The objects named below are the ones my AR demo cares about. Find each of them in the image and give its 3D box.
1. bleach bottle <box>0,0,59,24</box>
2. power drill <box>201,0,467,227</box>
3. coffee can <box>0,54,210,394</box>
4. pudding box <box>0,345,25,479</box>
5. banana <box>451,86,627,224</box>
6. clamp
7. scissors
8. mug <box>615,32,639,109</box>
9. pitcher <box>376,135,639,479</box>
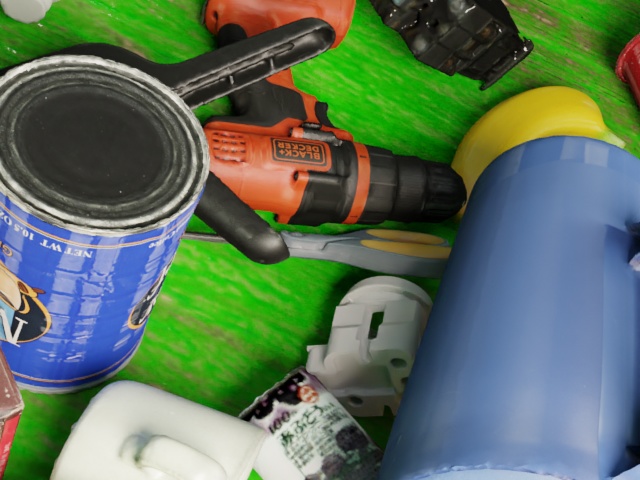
[{"bbox_3d":[-0.172,-0.242,0.720,0.068,0.103,0.250,17,56,-16],"label":"bleach bottle"},{"bbox_3d":[-0.002,-0.092,0.692,0.184,0.057,0.187,6,52,-19],"label":"power drill"},{"bbox_3d":[-0.120,-0.003,0.514,0.102,0.140,0.103,12,50,-15],"label":"coffee can"},{"bbox_3d":[-0.174,0.055,0.479,0.039,0.090,0.113,-12,59,-33],"label":"pudding box"},{"bbox_3d":[0.146,-0.070,0.755,0.197,0.037,0.070,-24,66,-36],"label":"banana"},{"bbox_3d":[-0.099,-0.060,0.597,0.210,0.036,0.164,1,57,4],"label":"clamp"},{"bbox_3d":[-0.004,0.001,0.639,0.202,0.016,0.096,8,10,9],"label":"scissors"},{"bbox_3d":[0.292,-0.113,0.830,0.117,0.093,0.081,30,40,-52],"label":"mug"},{"bbox_3d":[0.112,0.053,0.485,0.149,0.145,0.242,-2,39,20],"label":"pitcher"}]
